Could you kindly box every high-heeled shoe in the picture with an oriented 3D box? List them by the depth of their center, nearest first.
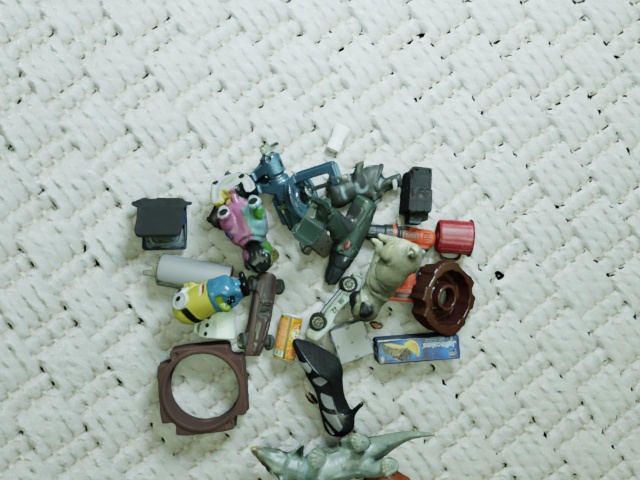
[{"bbox_3d":[-0.002,0.353,1.277,0.249,0.086,0.145,46,125,8],"label":"high-heeled shoe"}]

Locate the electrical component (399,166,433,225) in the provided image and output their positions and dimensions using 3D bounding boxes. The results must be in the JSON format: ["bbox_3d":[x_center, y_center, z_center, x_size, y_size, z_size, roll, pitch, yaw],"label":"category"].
[{"bbox_3d":[0.230,-0.103,1.293,0.058,0.115,0.134,4,85,-2],"label":"electrical component"}]

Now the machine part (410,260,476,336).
[{"bbox_3d":[0.293,0.137,1.281,0.179,0.056,0.179,-1,93,-33],"label":"machine part"}]

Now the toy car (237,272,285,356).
[{"bbox_3d":[-0.139,0.176,1.272,0.089,0.053,0.202,13,84,-36],"label":"toy car"}]

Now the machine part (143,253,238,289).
[{"bbox_3d":[-0.295,0.083,1.269,0.243,0.079,0.079,10,87,-2],"label":"machine part"}]

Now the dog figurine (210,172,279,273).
[{"bbox_3d":[-0.168,-0.027,1.255,0.108,0.219,0.192,-22,45,-5],"label":"dog figurine"}]

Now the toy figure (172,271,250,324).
[{"bbox_3d":[-0.244,0.132,1.202,0.180,0.082,0.089,-17,102,1],"label":"toy figure"}]

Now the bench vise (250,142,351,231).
[{"bbox_3d":[-0.043,-0.137,1.252,0.241,0.129,0.223,-13,96,32],"label":"bench vise"}]

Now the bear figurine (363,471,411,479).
[{"bbox_3d":[0.119,0.623,1.251,0.132,0.120,0.196,36,87,-5],"label":"bear figurine"}]

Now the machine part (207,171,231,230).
[{"bbox_3d":[-0.227,-0.093,1.303,0.084,0.039,0.139,26,84,-10],"label":"machine part"}]

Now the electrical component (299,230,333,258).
[{"bbox_3d":[-0.003,-0.002,1.311,0.078,0.045,0.102,35,88,-30],"label":"electrical component"}]

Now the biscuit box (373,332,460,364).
[{"bbox_3d":[0.234,0.260,1.302,0.203,0.063,0.059,-4,89,-3],"label":"biscuit box"}]

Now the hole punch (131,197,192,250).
[{"bbox_3d":[-0.372,-0.036,1.275,0.142,0.092,0.116,-2,58,-1],"label":"hole punch"}]

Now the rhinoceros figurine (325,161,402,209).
[{"bbox_3d":[0.105,-0.133,1.307,0.190,0.073,0.112,-17,87,-4],"label":"rhinoceros figurine"}]

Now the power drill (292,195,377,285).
[{"bbox_3d":[0.031,-0.005,1.225,0.086,0.207,0.232,36,99,41],"label":"power drill"}]

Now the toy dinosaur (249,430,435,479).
[{"bbox_3d":[0.049,0.500,1.226,0.405,0.192,0.131,-8,80,-10],"label":"toy dinosaur"}]

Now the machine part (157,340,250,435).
[{"bbox_3d":[-0.270,0.343,1.255,0.202,0.087,0.201,-5,88,-3],"label":"machine part"}]

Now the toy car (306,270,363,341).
[{"bbox_3d":[0.037,0.156,1.289,0.056,0.073,0.201,40,86,2],"label":"toy car"}]

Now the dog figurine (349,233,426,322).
[{"bbox_3d":[0.146,0.095,1.191,0.121,0.172,0.190,23,78,-3],"label":"dog figurine"}]
